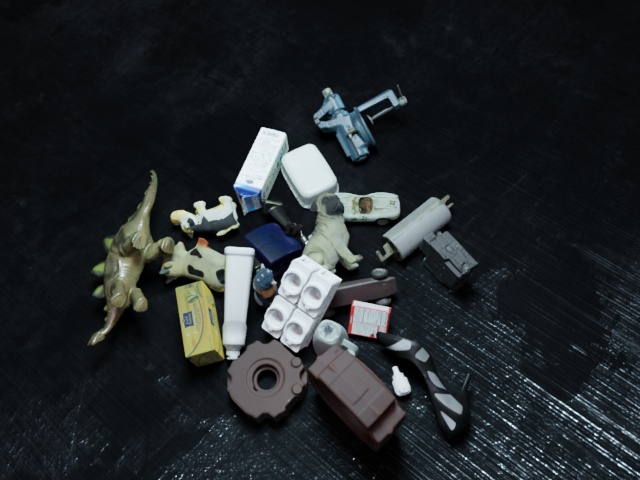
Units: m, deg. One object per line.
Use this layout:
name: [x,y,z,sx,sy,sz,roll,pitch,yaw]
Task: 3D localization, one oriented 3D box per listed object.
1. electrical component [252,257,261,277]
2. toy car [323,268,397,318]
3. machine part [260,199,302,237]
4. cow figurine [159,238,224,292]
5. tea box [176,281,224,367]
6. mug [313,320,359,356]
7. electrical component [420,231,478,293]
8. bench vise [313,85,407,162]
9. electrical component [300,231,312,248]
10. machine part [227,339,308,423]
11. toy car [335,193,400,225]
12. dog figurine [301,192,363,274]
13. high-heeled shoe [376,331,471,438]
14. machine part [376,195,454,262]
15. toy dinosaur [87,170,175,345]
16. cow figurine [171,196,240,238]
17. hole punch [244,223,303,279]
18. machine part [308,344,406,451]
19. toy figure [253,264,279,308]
electrical component: [-0.159,0.069,1.299,0.021,0.063,0.094,-32,59,-23]
toy car: [0.077,0.120,1.247,0.202,0.089,0.053,-12,18,-3]
machine part: [-0.096,-0.059,1.344,0.139,0.084,0.039,47,113,39]
cow figurine: [-0.299,0.064,1.304,0.195,0.085,0.127,24,65,11]
tea box: [-0.274,0.191,1.228,0.068,0.098,0.170,-14,65,-2]
mug: [0.032,0.224,1.184,0.110,0.107,0.081,27,70,19]
electrical component: [0.292,0.045,1.252,0.058,0.114,0.134,-33,66,-17]
bench vise: [0.113,-0.337,1.444,0.241,0.128,0.224,-28,71,9]
electrical component: [-0.001,-0.004,1.336,0.102,0.045,0.078,-34,65,-13]
machine part: [-0.117,0.307,1.181,0.179,0.056,0.179,-2,63,5]
toy car: [0.102,-0.081,1.361,0.202,0.056,0.073,0,63,4]
dog figurine: [-0.003,-0.005,1.275,0.172,0.121,0.190,-19,75,-20]
high-heeled shoe: [0.209,0.305,1.147,0.249,0.086,0.145,25,73,16]
machine part: [0.236,-0.027,1.314,0.243,0.079,0.079,-38,67,-15]
toy dinosaur: [-0.450,0.026,1.276,0.199,0.105,0.471,-4,59,41]
cow figurine: [-0.292,-0.046,1.368,0.167,0.068,0.098,-14,69,-2]
hole punch: [-0.114,0.017,1.312,0.116,0.092,0.142,-40,63,-19]
machine part: [0.073,0.316,1.081,0.087,0.201,0.201,-40,67,-19]
toy figure: [-0.123,0.111,1.225,0.064,0.154,0.058,25,65,14]
